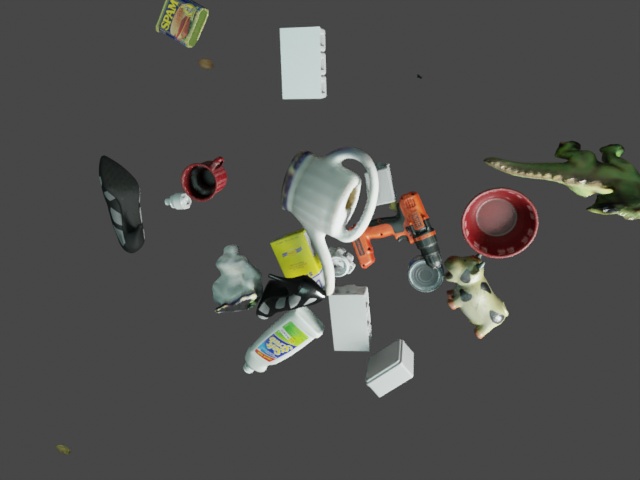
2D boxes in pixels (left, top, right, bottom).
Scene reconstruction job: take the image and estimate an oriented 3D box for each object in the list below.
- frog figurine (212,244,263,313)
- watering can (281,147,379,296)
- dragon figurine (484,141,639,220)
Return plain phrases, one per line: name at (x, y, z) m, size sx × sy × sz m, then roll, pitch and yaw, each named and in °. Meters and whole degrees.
frog figurine at (-0.217, 0.097, 1.317) m, size 0.136 × 0.122 × 0.162 m, roll -30°, pitch 62°, yaw 27°
watering can at (0.004, -0.059, 1.182) m, size 0.226 × 0.105 × 0.343 m, roll 29°, pitch 110°, yaw 22°
dragon figurine at (0.542, -0.107, 1.004) m, size 0.410 × 0.247 × 0.120 m, roll 4°, pitch 113°, yaw 9°
